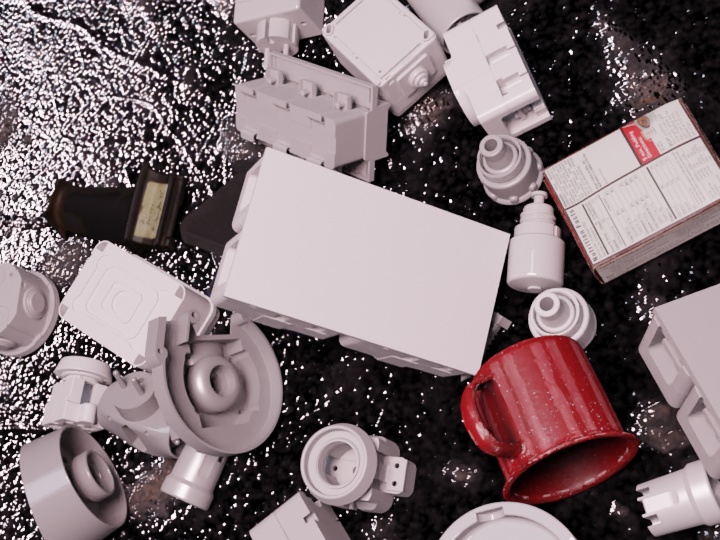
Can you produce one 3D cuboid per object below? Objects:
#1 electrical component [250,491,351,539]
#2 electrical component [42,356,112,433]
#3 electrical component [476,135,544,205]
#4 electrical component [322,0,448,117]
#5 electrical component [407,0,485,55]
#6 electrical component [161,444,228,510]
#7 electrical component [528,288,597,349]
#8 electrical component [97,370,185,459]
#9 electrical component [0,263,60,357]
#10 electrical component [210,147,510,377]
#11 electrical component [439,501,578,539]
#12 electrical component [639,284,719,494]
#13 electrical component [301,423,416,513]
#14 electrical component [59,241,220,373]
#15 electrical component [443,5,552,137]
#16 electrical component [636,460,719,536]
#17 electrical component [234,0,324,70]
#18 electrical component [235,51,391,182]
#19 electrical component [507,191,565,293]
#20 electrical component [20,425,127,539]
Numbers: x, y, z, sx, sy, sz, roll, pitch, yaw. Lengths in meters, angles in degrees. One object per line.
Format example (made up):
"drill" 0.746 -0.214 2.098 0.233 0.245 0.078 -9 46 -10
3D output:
"electrical component" -0.034 0.212 0.760 0.056 0.050 0.089 -39 59 7
"electrical component" -0.235 0.104 0.899 0.066 0.048 0.055 -21 55 48
"electrical component" 0.106 -0.079 0.796 0.048 0.062 0.048 -9 67 23
"electrical component" 0.027 -0.172 0.870 0.062 0.061 0.096 -42 61 0
"electrical component" 0.082 -0.227 0.875 0.079 0.044 0.077 -36 60 9
"electrical component" -0.127 0.157 0.834 0.040 0.040 0.046 15 73 30
"electrical component" 0.137 0.032 0.739 0.043 0.062 0.043 -9 67 23
"electrical component" -0.173 0.107 0.853 0.077 0.079 0.043 15 53 29
"electrical component" -0.315 0.034 0.964 0.080 0.051 0.080 -9 67 23
"electrical component" 0.000 0.000 0.759 0.186 0.060 0.105 19 76 -16
"electrical component" 0.102 0.207 0.690 0.108 0.060 0.108 -9 67 23
"electrical component" 0.247 0.084 0.654 0.089 0.061 0.150 -19 62 -9
"electrical component" -0.007 0.142 0.770 0.078 0.057 0.058 1 72 26
"electrical component" -0.183 0.035 0.897 0.113 0.057 0.078 27 84 31
"electrical component" 0.102 -0.148 0.831 0.056 0.050 0.089 -26 62 15
"electrical component" 0.203 0.145 0.678 0.046 0.040 0.040 -24 62 23
"electrical component" -0.072 -0.211 0.941 0.066 0.047 0.076 -7 69 24
"electrical component" -0.042 -0.122 0.868 0.121 0.063 0.078 26 126 38
"electrical component" 0.128 -0.019 0.776 0.040 0.040 0.078 -3 70 25
"electrical component" -0.230 0.174 0.846 0.064 0.099 0.099 -30 61 6
